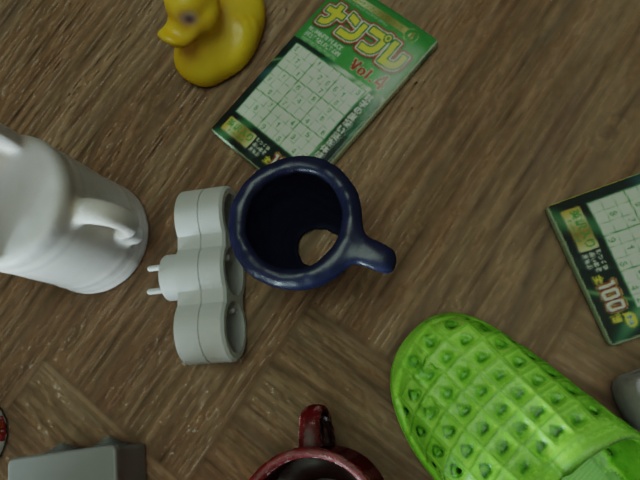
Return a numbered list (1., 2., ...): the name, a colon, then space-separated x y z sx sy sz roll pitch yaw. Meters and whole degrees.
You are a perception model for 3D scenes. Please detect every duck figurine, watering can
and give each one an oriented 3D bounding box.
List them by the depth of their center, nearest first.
1. watering can: -0.224 -0.023 0.416 0.172 0.194 0.101 -17 73 8
2. duck figurine: -0.097 -0.194 0.488 0.077 0.086 0.104 34 85 18

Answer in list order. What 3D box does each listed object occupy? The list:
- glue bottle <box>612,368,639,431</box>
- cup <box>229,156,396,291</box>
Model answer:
1. glue bottle: 0.215 0.079 0.303 0.078 0.173 0.037 -22 72 7
2. cup: 0.004 0.001 0.412 0.117 0.095 0.092 22 82 17
